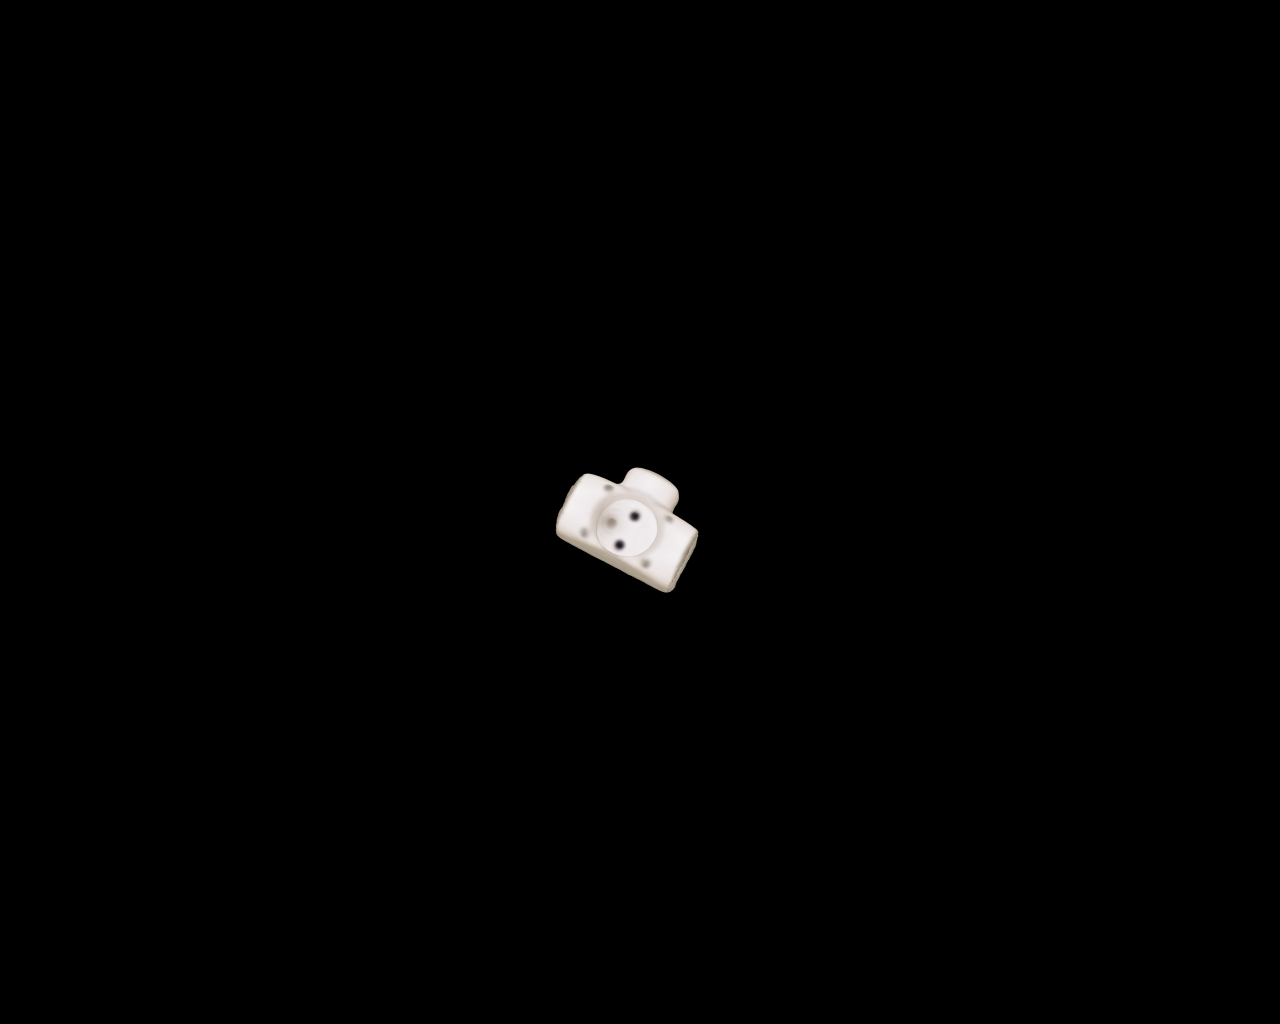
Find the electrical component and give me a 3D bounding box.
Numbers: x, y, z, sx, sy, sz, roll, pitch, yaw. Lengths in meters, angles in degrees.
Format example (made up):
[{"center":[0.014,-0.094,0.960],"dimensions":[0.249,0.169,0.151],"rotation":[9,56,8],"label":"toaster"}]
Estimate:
[{"center":[0.001,-0.003,0.650],"dimensions":[0.077,0.079,0.044],"rotation":[27,-14,7],"label":"electrical component"}]
